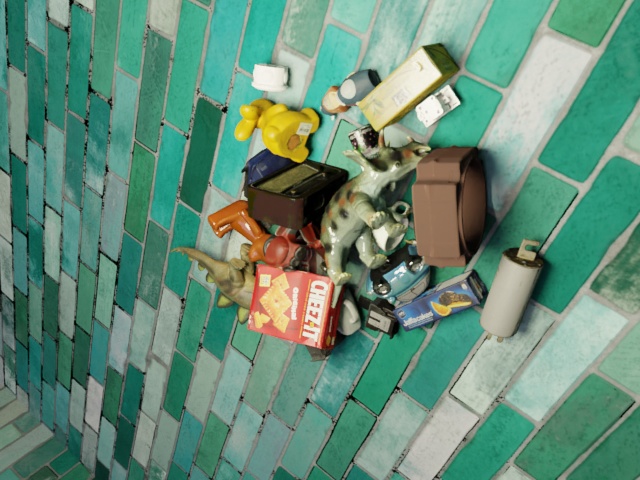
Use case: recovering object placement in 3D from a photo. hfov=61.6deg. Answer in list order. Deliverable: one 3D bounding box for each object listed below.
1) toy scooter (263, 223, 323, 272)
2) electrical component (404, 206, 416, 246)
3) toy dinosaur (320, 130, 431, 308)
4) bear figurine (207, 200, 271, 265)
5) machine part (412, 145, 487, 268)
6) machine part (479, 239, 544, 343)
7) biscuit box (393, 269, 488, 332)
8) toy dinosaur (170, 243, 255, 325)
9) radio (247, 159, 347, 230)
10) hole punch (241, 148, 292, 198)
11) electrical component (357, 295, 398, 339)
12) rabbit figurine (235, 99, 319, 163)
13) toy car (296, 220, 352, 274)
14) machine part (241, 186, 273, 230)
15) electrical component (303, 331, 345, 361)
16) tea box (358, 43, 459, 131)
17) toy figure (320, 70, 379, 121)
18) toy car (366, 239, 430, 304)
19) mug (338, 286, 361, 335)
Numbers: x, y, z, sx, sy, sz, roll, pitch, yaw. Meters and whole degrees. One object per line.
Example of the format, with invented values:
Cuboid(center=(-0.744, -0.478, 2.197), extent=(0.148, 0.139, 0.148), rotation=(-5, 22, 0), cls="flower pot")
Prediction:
Cuboid(center=(-0.052, 0.006, 1.222), extent=(0.135, 0.075, 0.183), rotation=(45, 110, 37), cls="toy scooter")
Cuboid(center=(0.217, -0.029, 1.113), extent=(0.078, 0.045, 0.102), rotation=(-1, 86, 30), cls="electrical component")
Cuboid(center=(0.066, -0.043, 1.099), extent=(0.404, 0.131, 0.192), rotation=(-55, 47, 39), cls="toy dinosaur")
Cuboid(center=(-0.179, 0.000, 1.366), extent=(0.196, 0.132, 0.120), rotation=(57, 170, 8), cls="bear figurine")
Cuboid(center=(0.246, -0.064, 0.993), extent=(0.087, 0.201, 0.200), rotation=(4, 112, 31), cls="machine part")
Cuboid(center=(0.375, 0.105, 1.060), extent=(0.079, 0.079, 0.243), rotation=(23, 123, 25), cls="machine part")
Cuboid(center=(0.257, 0.134, 1.166), extent=(0.203, 0.059, 0.063), rotation=(-31, 91, 40), cls="biscuit box")
Cuboid(center=(-0.221, 0.116, 1.458), extent=(0.472, 0.105, 0.198), rotation=(36, 127, 15), cls="toy dinosaur")
Cuboid(center=(-0.043, -0.103, 1.159), extent=(0.131, 0.229, 0.073), rotation=(17, 121, 25), cls="radio")
Cuboid(center=(-0.113, -0.148, 1.254), extent=(0.092, 0.142, 0.115), rotation=(29, 138, 23), cls="hole punch")
Cuboid(center=(0.136, 0.173, 1.276), extent=(0.119, 0.048, 0.074), rotation=(27, 123, 20), cls="electrical component")
Cuboid(center=(-0.113, -0.256, 1.200), extent=(0.173, 0.162, 0.121), rotation=(48, 134, 35), cls="rabbit figurine")
Cuboid(center=(-0.003, -0.004, 1.267), extent=(0.202, 0.053, 0.089), rotation=(43, 109, 27), cls="toy car")
Cuboid(center=(-0.138, -0.094, 1.334), extent=(0.139, 0.084, 0.039), rotation=(51, 160, 16), cls="machine part")
Cuboid(center=(-0.005, 0.220, 1.350), extent=(0.058, 0.115, 0.134), rotation=(-20, 100, 36), cls="electrical component")
Cuboid(center=(0.166, -0.287, 1.016), extent=(0.169, 0.098, 0.068), rotation=(-38, 86, 41), cls="tea box")
Cuboid(center=(0.052, -0.301, 1.117), extent=(0.154, 0.057, 0.064), rotation=(-21, 59, 40), cls="toy figure")
Cuboid(center=(0.184, 0.078, 1.175), extent=(0.162, 0.109, 0.102), rotation=(-35, 114, 24), cls="toy car")
Cuboid(center=(0.062, 0.175, 1.304), extent=(0.110, 0.081, 0.107), rotation=(-5, 118, 58), cls="mug")
